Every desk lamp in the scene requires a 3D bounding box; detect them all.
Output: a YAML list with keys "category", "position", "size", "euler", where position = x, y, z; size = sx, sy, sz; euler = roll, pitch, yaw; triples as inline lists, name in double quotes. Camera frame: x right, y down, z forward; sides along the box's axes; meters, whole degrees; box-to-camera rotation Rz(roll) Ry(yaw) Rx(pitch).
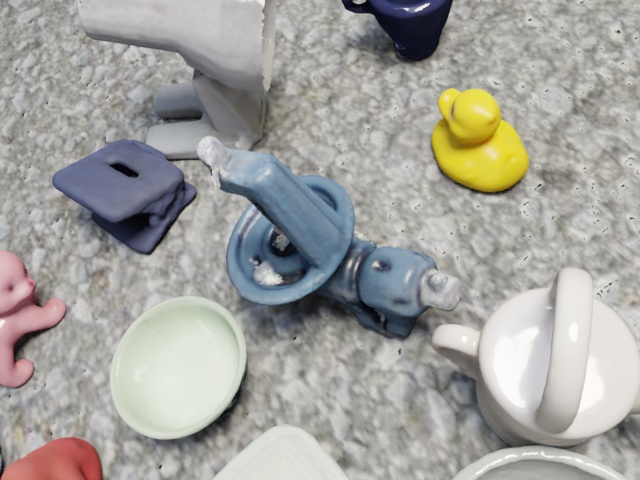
- category: "desk lamp"
  position: [-0.118, -0.175, 0.561]
  size: [0.203, 0.214, 0.118]
  euler: [-2, 65, 13]

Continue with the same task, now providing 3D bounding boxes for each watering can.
- category: "watering can"
  position: [0.164, 0.082, 0.381]
  size: [0.172, 0.194, 0.101]
  euler: [-9, 63, 10]

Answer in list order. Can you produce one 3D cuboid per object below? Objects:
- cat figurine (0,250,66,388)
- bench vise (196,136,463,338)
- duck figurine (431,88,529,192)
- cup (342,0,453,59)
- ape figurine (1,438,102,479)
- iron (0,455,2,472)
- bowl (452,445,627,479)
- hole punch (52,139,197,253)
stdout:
- category: "cat figurine"
  position: [-0.315, 0.065, 0.550]
  size: [0.067, 0.118, 0.128]
  euler: [13, 69, 19]
- category: "bench vise"
  position: [0.006, -0.009, 0.448]
  size: [0.207, 0.220, 0.121]
  euler: [1, 65, 14]
- category: "duck figurine"
  position: [0.148, -0.100, 0.532]
  size: [0.077, 0.086, 0.104]
  euler: [-40, 62, -6]
- category: "cup"
  position: [0.086, -0.239, 0.608]
  size: [0.117, 0.095, 0.091]
  euler: [-4, 64, 12]
- category: "ape figurine"
  position: [-0.230, 0.203, 0.479]
  size: [0.077, 0.092, 0.076]
  euler: [15, 70, 20]
- category: "iron"
  position: [-0.407, 0.178, 0.506]
  size: [0.257, 0.142, 0.119]
  euler: [32, 76, 25]
- category: "bowl"
  position: [0.151, 0.228, 0.383]
  size: [0.167, 0.075, 0.167]
  euler: [-5, 64, 11]
- category: "hole punch"
  position: [-0.202, -0.059, 0.596]
  size: [0.108, 0.091, 0.101]
  euler: [28, 75, 24]
